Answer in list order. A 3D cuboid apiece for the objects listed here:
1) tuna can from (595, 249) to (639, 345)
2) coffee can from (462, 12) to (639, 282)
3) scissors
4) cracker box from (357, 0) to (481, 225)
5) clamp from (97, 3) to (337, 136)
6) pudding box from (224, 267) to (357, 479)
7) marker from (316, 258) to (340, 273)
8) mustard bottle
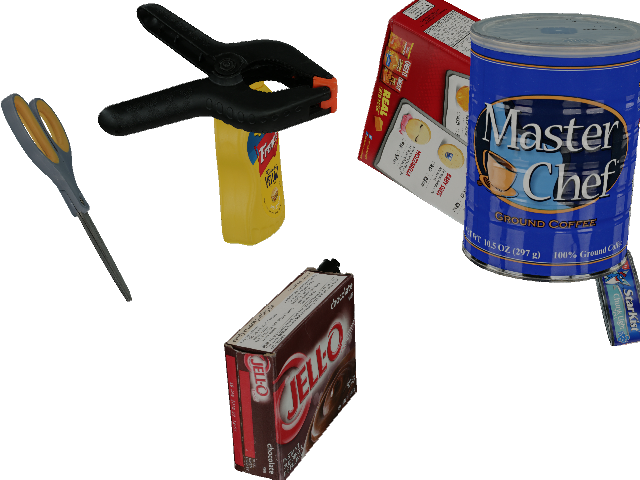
[{"bbox_3d":[0.275,0.053,0.979,0.034,0.086,0.086,-12,-2,11],"label":"tuna can"},{"bbox_3d":[0.139,-0.059,0.644,0.103,0.140,0.103,-1,21,0],"label":"coffee can"},{"bbox_3d":[-0.216,-0.046,0.944,0.016,0.201,0.096,-26,23,10],"label":"scissors"},{"bbox_3d":[0.146,-0.090,0.915,0.214,0.164,0.072,33,51,19],"label":"cracker box"},{"bbox_3d":[-0.072,-0.126,0.788,0.171,0.120,0.039,2,-26,-1],"label":"clamp"},{"bbox_3d":[-0.015,0.080,0.661,0.039,0.090,0.113,9,27,22],"label":"pudding box"},{"bbox_3d":[-0.024,0.062,0.944,0.020,0.121,0.020,38,-17,14],"label":"marker"},{"bbox_3d":[-0.074,-0.098,1.086,0.058,0.192,0.096,7,28,21],"label":"mustard bottle"}]
